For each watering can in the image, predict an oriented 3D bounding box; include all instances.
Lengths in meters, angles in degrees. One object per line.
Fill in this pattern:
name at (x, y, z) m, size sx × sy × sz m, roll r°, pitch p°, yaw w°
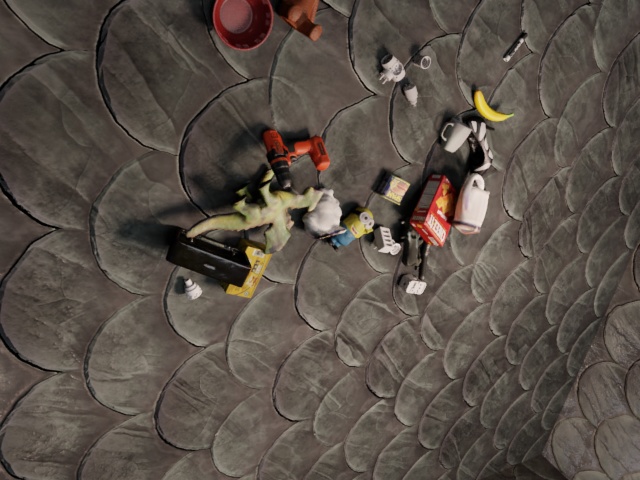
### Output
watering can at (0.577, -0.126, 1.927) m, size 0.346 × 0.104 × 0.224 m, roll 14°, pitch 90°, yaw -61°

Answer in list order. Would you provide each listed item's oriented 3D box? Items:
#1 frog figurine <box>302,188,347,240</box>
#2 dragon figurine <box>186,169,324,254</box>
frog figurine at (0.005, -0.084, 1.678) m, size 0.138 × 0.122 × 0.160 m, roll -15°, pitch 86°, yaw -15°
dragon figurine at (-0.170, -0.055, 1.527) m, size 0.413 × 0.123 × 0.238 m, roll -36°, pitch 120°, yaw -13°
